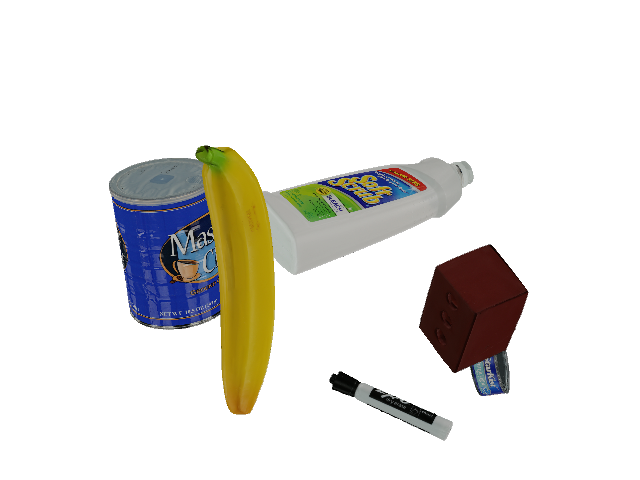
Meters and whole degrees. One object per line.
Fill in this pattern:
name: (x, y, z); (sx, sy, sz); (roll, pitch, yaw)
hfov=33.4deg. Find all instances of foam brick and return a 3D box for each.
foam brick: (0.116, 0.053, 0.816); (0.051, 0.053, 0.078); (-19, -37, -23)

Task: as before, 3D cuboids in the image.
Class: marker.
marker: (0.063, 0.152, 0.988); (0.121, 0.020, 0.020); (23, 7, 17)

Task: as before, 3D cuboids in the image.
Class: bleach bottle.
bleach bottle: (0.057, -0.044, 1.190); (0.250, 0.068, 0.103); (-20, 43, -24)

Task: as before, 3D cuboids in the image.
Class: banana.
banana: (-0.056, 0.018, 0.702); (0.037, 0.198, 0.069); (7, 30, 26)

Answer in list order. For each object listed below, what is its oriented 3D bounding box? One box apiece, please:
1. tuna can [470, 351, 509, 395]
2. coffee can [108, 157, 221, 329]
tuna can: (0.203, 0.144, 1.286); (0.034, 0.086, 0.086); (-10, -3, 17)
coffee can: (-0.147, 0.002, 1.053); (0.103, 0.140, 0.103); (-4, 26, 2)
